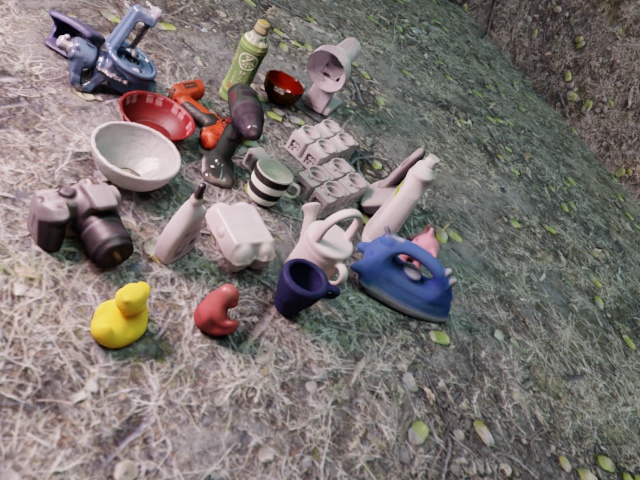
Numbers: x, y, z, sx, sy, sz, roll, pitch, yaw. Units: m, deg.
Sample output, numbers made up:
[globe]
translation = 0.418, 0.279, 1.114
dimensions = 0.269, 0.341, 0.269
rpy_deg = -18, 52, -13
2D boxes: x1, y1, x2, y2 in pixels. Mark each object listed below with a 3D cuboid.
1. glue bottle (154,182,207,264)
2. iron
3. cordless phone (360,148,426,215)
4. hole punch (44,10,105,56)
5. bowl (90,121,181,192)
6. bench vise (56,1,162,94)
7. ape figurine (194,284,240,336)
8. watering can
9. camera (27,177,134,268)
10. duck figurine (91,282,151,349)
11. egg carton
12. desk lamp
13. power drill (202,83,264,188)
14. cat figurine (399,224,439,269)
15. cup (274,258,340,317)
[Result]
[glue bottle]
translation = -0.226, -0.034, 0.978
dimensions = 0.037, 0.173, 0.078
rpy_deg = 42, 37, 9
[iron]
translation = 0.200, 0.072, 1.219
dimensions = 0.258, 0.141, 0.119
rpy_deg = 30, 37, -7
[cordless phone]
translation = 0.187, -0.142, 1.409
dimensions = 0.094, 0.185, 0.148
rpy_deg = 32, 36, -4
[hole punch]
translation = -0.544, -0.465, 1.278
dimensions = 0.109, 0.091, 0.101
rpy_deg = 29, 37, -8
[bowl]
translation = -0.353, -0.146, 1.086
dimensions = 0.168, 0.074, 0.167
rpy_deg = 21, 39, -18
[bench vise]
translation = -0.421, -0.396, 1.189
dimensions = 0.208, 0.219, 0.121
rpy_deg = -9, 55, -43
[ape figurine]
translation = -0.161, 0.109, 0.938
dimensions = 0.076, 0.092, 0.077
rpy_deg = 12, 42, -28
[watering can]
translation = 0.008, 0.004, 1.100
dimensions = 0.172, 0.194, 0.101
rpy_deg = 45, 38, 14
[camera]
translation = -0.369, -0.026, 0.919
dimensions = 0.144, 0.100, 0.136
rpy_deg = -15, 59, -46
[duck figurine]
translation = -0.288, 0.104, 0.850
dimensions = 0.077, 0.086, 0.105
rpy_deg = 34, 36, -1
[egg carton]
translation = -0.154, -0.009, 1.093
dimensions = 0.107, 0.069, 0.150
rpy_deg = -6, 53, -42
[desk lamp]
translation = 0.030, -0.468, 1.626
dimensions = 0.118, 0.213, 0.203
rpy_deg = 36, 36, 2
[power drill]
translation = -0.176, -0.214, 1.188
dimensions = 0.076, 0.208, 0.229
rpy_deg = 14, 41, -25
[cat figurine]
translation = 0.240, 0.011, 1.336
dimensions = 0.067, 0.117, 0.128
rpy_deg = 30, 37, -7
[cup]
translation = -0.031, 0.099, 1.047
dimensions = 0.118, 0.095, 0.091
rpy_deg = 21, 39, -18
